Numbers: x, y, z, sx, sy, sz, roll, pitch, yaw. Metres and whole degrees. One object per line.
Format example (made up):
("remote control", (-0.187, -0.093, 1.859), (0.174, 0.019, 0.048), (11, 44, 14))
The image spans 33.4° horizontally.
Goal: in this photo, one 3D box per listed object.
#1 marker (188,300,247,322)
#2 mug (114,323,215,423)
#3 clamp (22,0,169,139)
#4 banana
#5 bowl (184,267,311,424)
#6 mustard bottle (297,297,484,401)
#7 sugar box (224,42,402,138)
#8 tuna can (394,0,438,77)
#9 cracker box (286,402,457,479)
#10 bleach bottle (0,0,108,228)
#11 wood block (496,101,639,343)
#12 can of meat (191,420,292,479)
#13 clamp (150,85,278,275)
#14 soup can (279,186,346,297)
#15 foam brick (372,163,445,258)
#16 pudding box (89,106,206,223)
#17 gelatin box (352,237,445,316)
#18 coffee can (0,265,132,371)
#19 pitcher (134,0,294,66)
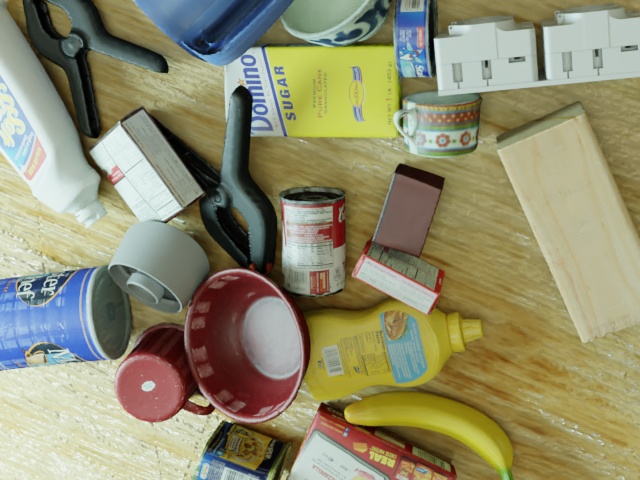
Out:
("marker", (-0.084, 0.082, 1.162), (0.121, 0.020, 0.020), (14, 107, 7))
("mug", (-0.164, 0.154, 1.163), (0.117, 0.081, 0.093), (35, 108, 0))
("clamp", (-0.252, -0.193, 1.108), (0.171, 0.039, 0.120), (43, 103, 2))
("banana", (0.126, 0.197, 1.131), (0.198, 0.069, 0.037), (23, 138, 1))
("bowl", (-0.064, 0.106, 1.106), (0.162, 0.055, 0.162), (5, 98, 36))
("mustard bottle", (0.075, 0.108, 1.119), (0.192, 0.058, 0.096), (-11, 101, 13))
("sugar box", (-0.007, -0.151, 1.071), (0.176, 0.048, 0.093), (0, 106, 9))
("tuna can", (0.092, -0.198, 1.018), (0.034, 0.086, 0.086), (1, 105, 12))
("cracker box", (0.029, 0.307, 1.151), (0.164, 0.072, 0.214), (24, 93, 4))
("bleach bottle", (-0.302, -0.126, 1.117), (0.103, 0.068, 0.251), (-28, 100, 36))
("wood block", (0.253, -0.019, 1.035), (0.090, 0.090, 0.206), (-23, 99, 15))
("can of meat", (-0.085, 0.246, 1.165), (0.084, 0.102, 0.057), (19, 107, 7))
("clamp", (-0.092, -0.057, 1.092), (0.165, 0.036, 0.210), (-15, 108, 45))
("soup can", (-0.007, 0.001, 1.101), (0.068, 0.068, 0.102), (2, 106, 10))
("foam brick", (0.091, -0.031, 1.082), (0.051, 0.053, 0.078), (18, 109, 5))
("pudding box", (-0.180, -0.071, 1.105), (0.113, 0.039, 0.090), (53, 144, -8))
("gelatin box", (0.081, 0.036, 1.091), (0.089, 0.073, 0.030), (27, 109, 2))
("coffee can", (-0.289, 0.085, 1.157), (0.140, 0.102, 0.103), (-7, 104, 12))
("pitcher", (-0.064, -0.286, 0.998), (0.243, 0.145, 0.149), (-41, 101, 15))
